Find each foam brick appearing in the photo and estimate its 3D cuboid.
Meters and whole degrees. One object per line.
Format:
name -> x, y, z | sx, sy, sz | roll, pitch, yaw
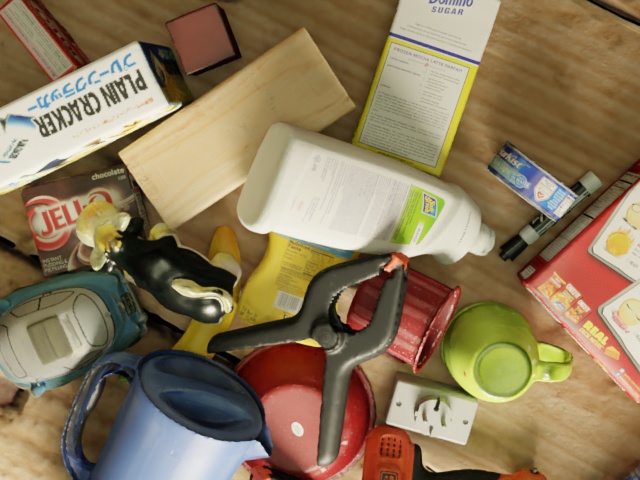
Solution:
foam brick -> -0.109, -0.188, 1.009 | 0.051, 0.078, 0.053 | -20, 97, 3

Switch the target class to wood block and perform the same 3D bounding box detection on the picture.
wood block -> -0.075, -0.106, 1.013 | 0.206, 0.091, 0.090 | -33, 97, 6

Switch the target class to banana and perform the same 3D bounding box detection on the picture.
banana -> -0.125, 0.082, 1.068 | 0.069, 0.037, 0.198 | 34, 98, -5

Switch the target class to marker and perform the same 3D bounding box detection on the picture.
marker -> 0.225, -0.021, 1.049 | 0.121, 0.020, 0.020 | -41, 95, 7

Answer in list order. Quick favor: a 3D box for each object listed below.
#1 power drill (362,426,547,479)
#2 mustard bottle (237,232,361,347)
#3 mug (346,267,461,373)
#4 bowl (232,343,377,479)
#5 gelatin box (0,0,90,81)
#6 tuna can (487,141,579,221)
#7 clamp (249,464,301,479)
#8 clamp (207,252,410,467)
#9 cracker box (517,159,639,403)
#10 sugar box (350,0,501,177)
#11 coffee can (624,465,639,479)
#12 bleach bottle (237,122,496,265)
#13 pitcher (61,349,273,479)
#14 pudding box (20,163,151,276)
power drill -> 0.125, 0.282, 1.041 | 0.187, 0.057, 0.184 | 10, 67, -5
mustard bottle -> -0.007, 0.001, 1.041 | 0.096, 0.058, 0.192 | 20, 99, -4
mug -> 0.077, 0.076, 1.036 | 0.081, 0.093, 0.117 | 27, 143, 16
bowl -> -0.024, 0.182, 1.069 | 0.162, 0.055, 0.162 | 0, 98, 2
gelatin box -> -0.259, -0.189, 1.017 | 0.030, 0.073, 0.089 | -38, 95, 6
tuna can -> 0.201, -0.055, 1.012 | 0.086, 0.086, 0.034 | 37, 100, -3
clamp -> -0.019, 0.289, 1.061 | 0.120, 0.039, 0.171 | -25, 120, -23
clamp -> 0.014, 0.098, 0.988 | 0.210, 0.036, 0.164 | -42, 83, 17
cracker box -> 0.323, 0.023, 1.025 | 0.214, 0.072, 0.164 | -44, 96, 6
sugar box -> 0.100, -0.159, 1.022 | 0.093, 0.048, 0.176 | 19, 94, -1
coffee can -> 0.306, 0.302, 1.049 | 0.103, 0.103, 0.140 | 43, 97, -4
bleach bottle -> 0.055, -0.025, 0.989 | 0.250, 0.068, 0.102 | 18, 100, -28
pitcher -> -0.170, 0.230, 1.033 | 0.144, 0.149, 0.243 | 10, 118, -42
pudding box -> -0.229, -0.022, 1.055 | 0.113, 0.039, 0.090 | -14, 98, 3
